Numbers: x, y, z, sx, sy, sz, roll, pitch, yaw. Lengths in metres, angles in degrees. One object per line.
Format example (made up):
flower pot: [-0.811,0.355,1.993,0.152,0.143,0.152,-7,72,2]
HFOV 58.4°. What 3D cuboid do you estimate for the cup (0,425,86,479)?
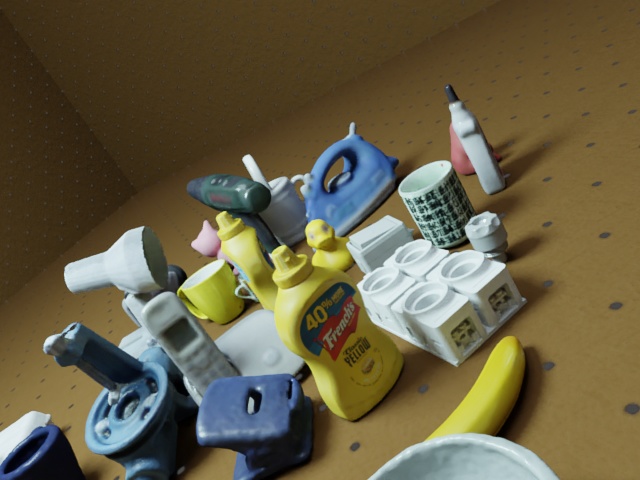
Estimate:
cup: [-0.362,0.307,0.768,0.092,0.095,0.117,-36,20,-10]

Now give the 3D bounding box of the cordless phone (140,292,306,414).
cordless phone: [-0.116,0.121,0.701,0.148,0.185,0.094,-40,21,-21]

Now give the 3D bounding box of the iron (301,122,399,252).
iron: [0.035,-0.107,1.081,0.118,0.142,0.259,-8,31,49]

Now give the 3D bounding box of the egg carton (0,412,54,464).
egg carton: [-0.473,0.339,0.899,0.107,0.069,0.150,-36,20,-9]

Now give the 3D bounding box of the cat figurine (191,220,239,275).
cat figurine: [-0.210,0.012,1.205,0.127,0.118,0.067,-8,31,49]

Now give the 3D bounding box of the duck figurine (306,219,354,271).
duck figurine: [0.009,0.003,0.942,0.077,0.086,0.104,-31,20,3]

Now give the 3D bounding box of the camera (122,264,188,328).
camera: [-0.332,0.100,1.208,0.142,0.101,0.137,-20,23,31]

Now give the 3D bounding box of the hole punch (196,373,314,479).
hole punch: [-0.066,0.187,0.610,0.101,0.091,0.108,-29,20,10]

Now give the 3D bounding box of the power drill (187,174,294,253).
power drill: [-0.149,-0.037,1.095,0.076,0.209,0.228,-44,23,-30]

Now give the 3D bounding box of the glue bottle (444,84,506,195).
glue bottle: [0.227,-0.155,0.857,0.037,0.173,0.078,-26,21,18]

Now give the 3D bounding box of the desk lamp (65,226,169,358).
desk lamp: [-0.353,0.102,1.066,0.203,0.214,0.118,-30,20,7]

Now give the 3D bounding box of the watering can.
watering can: [-0.105,-0.081,1.152,0.173,0.194,0.100,-40,21,-21]

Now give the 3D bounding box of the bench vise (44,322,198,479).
bench vise: [-0.251,0.178,0.717,0.121,0.220,0.207,-35,20,-6]

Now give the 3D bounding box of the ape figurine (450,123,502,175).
ape figurine: [0.249,-0.162,0.961,0.076,0.092,0.078,-27,20,16]

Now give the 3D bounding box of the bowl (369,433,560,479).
bowl: [0.086,0.208,0.352,0.167,0.075,0.167,-28,20,12]
